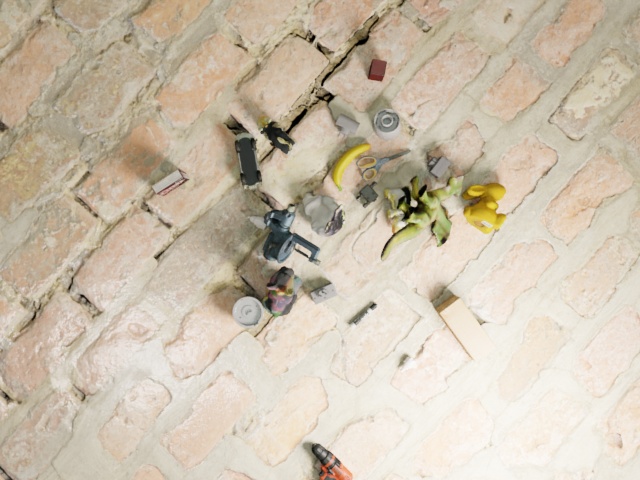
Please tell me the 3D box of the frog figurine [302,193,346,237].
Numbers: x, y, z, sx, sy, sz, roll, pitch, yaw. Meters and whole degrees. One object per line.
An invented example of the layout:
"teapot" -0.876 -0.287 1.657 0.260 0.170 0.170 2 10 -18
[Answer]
"frog figurine" 0.005 -0.090 1.789 0.161 0.137 0.122 28 8 35

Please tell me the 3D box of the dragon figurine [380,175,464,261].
"dragon figurine" 0.366 -0.061 1.742 0.240 0.413 0.122 35 -10 -28
